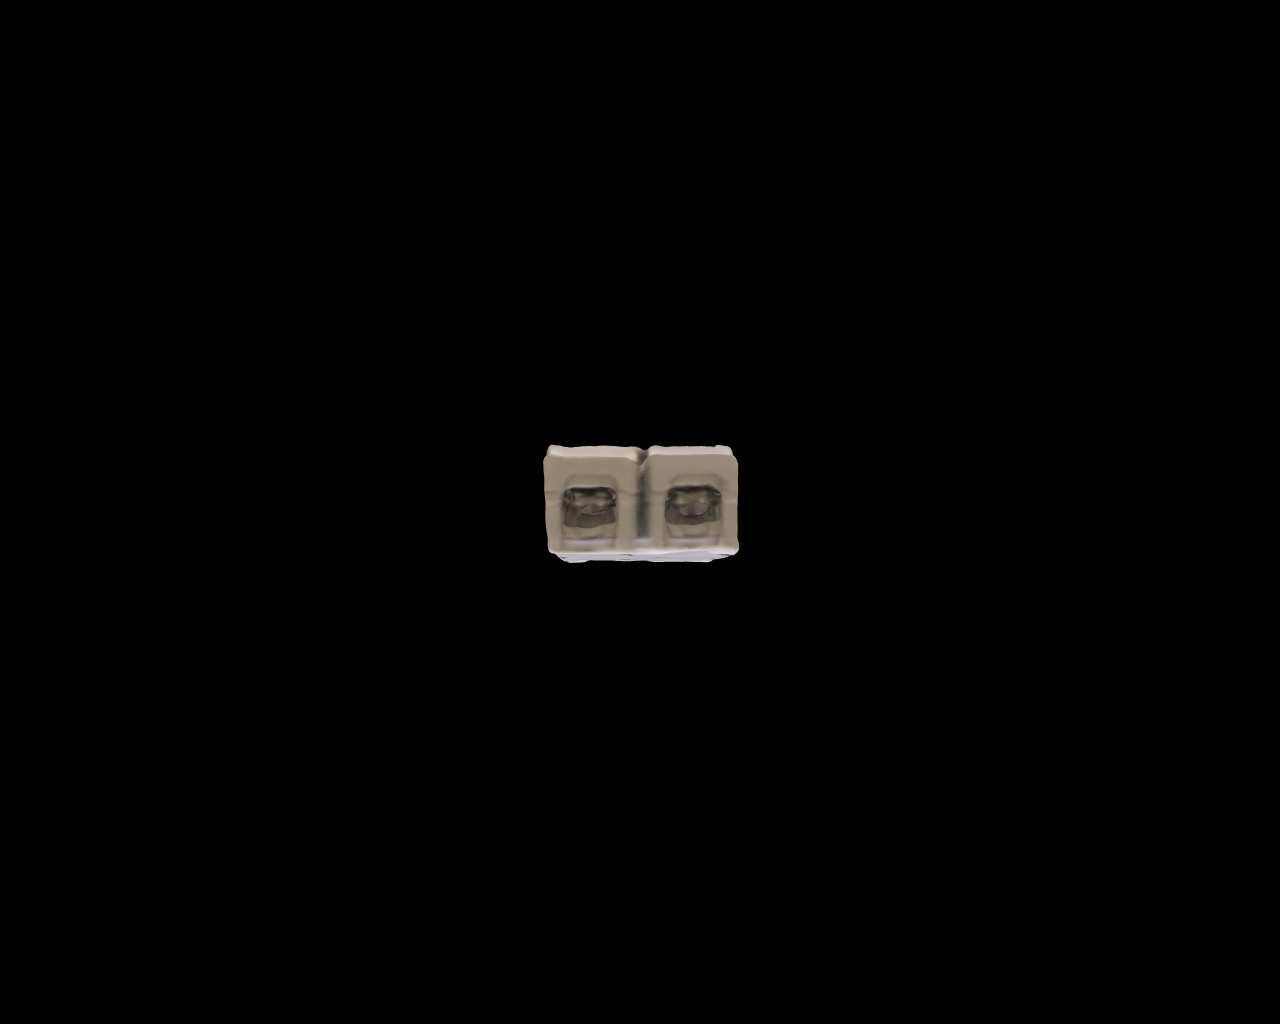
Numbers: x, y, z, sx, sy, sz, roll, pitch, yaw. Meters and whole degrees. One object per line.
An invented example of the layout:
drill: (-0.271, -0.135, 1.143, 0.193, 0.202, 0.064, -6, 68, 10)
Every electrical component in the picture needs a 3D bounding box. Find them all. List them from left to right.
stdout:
electrical component: (0.001, -0.003, 0.650, 0.105, 0.060, 0.186, 0, -4, 0)
